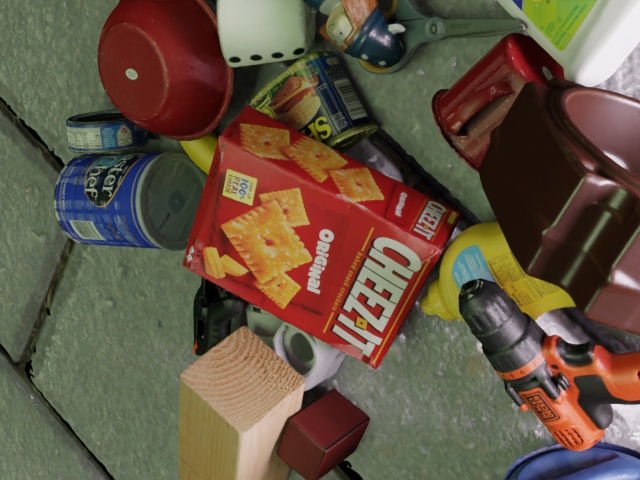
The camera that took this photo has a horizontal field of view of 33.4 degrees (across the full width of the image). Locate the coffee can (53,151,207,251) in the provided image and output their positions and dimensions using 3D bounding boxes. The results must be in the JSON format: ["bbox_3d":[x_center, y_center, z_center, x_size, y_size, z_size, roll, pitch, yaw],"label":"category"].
[{"bbox_3d":[-0.200,-0.042,1.137,0.141,0.102,0.103,3,108,39],"label":"coffee can"}]

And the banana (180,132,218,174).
[{"bbox_3d":[-0.081,-0.069,1.059,0.198,0.037,0.069,36,168,23],"label":"banana"}]

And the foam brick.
[{"bbox_3d":[0.003,0.197,1.074,0.051,0.078,0.053,37,126,22],"label":"foam brick"}]

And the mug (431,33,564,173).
[{"bbox_3d":[0.141,-0.105,0.825,0.082,0.117,0.093,-43,70,36],"label":"mug"}]

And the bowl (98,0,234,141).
[{"bbox_3d":[-0.160,-0.166,1.017,0.162,0.055,0.162,17,119,32],"label":"bowl"}]

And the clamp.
[{"bbox_3d":[-0.107,0.073,1.116,0.120,0.039,0.171,-107,20,-47],"label":"clamp"}]

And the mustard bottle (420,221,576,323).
[{"bbox_3d":[0.158,0.028,0.894,0.192,0.058,0.096,-27,101,42],"label":"mustard bottle"}]

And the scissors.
[{"bbox_3d":[0.088,-0.189,0.869,0.202,0.016,0.096,-13,89,57],"label":"scissors"}]

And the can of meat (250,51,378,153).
[{"bbox_3d":[-0.009,-0.115,0.983,0.102,0.057,0.084,-31,83,42],"label":"can of meat"}]

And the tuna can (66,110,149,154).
[{"bbox_3d":[-0.228,-0.117,1.145,0.086,0.085,0.034,8,110,38],"label":"tuna can"}]

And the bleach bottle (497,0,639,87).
[{"bbox_3d":[0.143,-0.233,0.810,0.251,0.067,0.103,47,128,19],"label":"bleach bottle"}]

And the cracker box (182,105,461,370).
[{"bbox_3d":[-0.006,0.001,0.961,0.214,0.072,0.164,28,131,6],"label":"cracker box"}]

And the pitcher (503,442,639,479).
[{"bbox_3d":[0.240,0.302,0.893,0.149,0.144,0.243,13,118,49],"label":"pitcher"}]

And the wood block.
[{"bbox_3d":[-0.085,0.196,1.096,0.091,0.090,0.206,39,146,22],"label":"wood block"}]

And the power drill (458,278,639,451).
[{"bbox_3d":[0.220,0.083,0.831,0.188,0.057,0.184,-20,120,43],"label":"power drill"}]
